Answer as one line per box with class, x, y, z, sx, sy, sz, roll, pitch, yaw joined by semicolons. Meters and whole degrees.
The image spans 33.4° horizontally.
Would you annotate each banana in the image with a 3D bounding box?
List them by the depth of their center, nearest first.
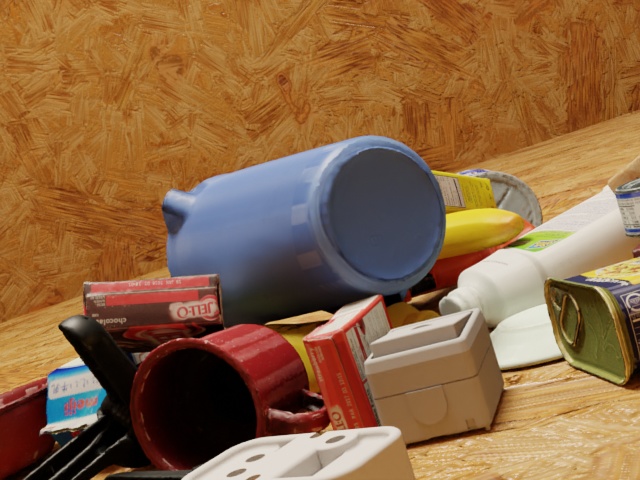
banana;0.090;0.004;0.925;0.198;0.037;0.069;-14;11;28

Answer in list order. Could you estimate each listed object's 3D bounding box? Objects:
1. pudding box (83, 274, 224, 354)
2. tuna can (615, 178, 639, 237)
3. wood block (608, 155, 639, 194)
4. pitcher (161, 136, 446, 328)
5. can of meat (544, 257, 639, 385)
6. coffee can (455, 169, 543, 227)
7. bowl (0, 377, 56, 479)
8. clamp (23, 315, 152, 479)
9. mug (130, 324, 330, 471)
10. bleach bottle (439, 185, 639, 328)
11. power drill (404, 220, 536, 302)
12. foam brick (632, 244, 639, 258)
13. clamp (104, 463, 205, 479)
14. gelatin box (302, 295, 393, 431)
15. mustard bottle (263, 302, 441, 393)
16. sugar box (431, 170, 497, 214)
pudding box;-0.111;0.053;0.737;0.090;0.039;0.113;-3;-11;-4
tuna can;0.247;-0.030;0.730;0.086;0.034;0.086;-17;4;1
wood block;0.315;-0.068;0.779;0.090;0.090;0.206;-33;-10;-24
pitcher;-0.005;0.001;0.808;0.149;0.145;0.243;-15;1;-29
can of meat;0.192;0.041;0.629;0.084;0.057;0.102;-16;4;-8
coffee can;0.176;-0.024;1.150;0.103;0.103;0.140;-17;4;3
bowl;-0.266;0.161;0.849;0.162;0.055;0.162;-22;2;1
clamp;-0.124;0.107;0.696;0.036;0.165;0.209;35;24;24
mug;-0.047;0.100;0.664;0.117;0.093;0.081;4;9;24
bleach bottle;0.197;0.015;0.881;0.250;0.068;0.103;-23;7;-29
power drill;0.112;0.034;0.990;0.187;0.057;0.184;-16;8;3
foam brick;0.248;0.018;0.711;0.051;0.053;0.078;-15;4;31
clamp;-0.058;0.135;0.561;0.171;0.039;0.120;-13;10;2
gelatin box;0.025;0.081;0.660;0.030;0.073;0.089;-17;5;22
mustard bottle;0.021;0.081;0.769;0.192;0.058;0.096;-13;-1;40
sugar box;0.083;-0.030;1.000;0.094;0.048;0.175;-23;-13;36
